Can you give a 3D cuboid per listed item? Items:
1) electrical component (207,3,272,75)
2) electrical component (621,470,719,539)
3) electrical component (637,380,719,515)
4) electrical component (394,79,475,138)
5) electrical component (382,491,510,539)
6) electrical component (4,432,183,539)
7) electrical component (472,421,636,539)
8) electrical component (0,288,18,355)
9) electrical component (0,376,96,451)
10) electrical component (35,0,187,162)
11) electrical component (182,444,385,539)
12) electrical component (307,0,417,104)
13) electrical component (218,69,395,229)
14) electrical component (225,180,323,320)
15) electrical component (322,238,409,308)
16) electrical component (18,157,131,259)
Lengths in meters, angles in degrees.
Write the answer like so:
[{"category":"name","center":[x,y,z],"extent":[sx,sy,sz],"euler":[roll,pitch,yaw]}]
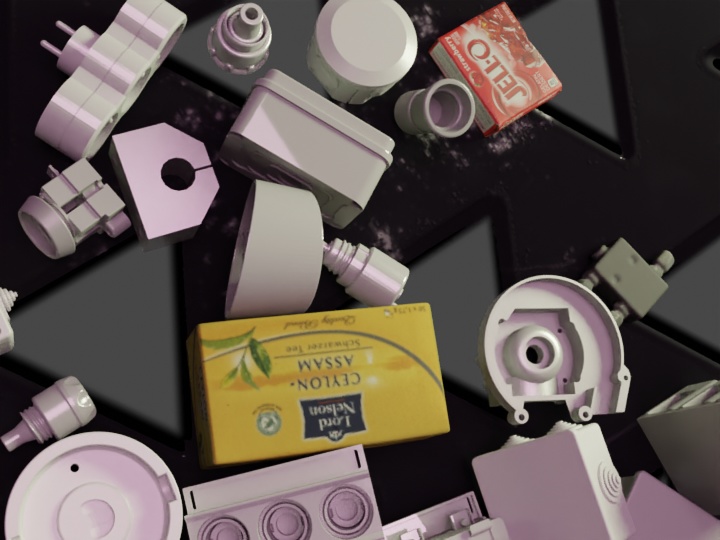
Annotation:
[{"category":"electrical component","center":[-0.087,-0.178,0.807],"extent":[0.048,0.062,0.048],"euler":[4,75,-16]},{"category":"electrical component","center":[0.217,0.212,0.810],"extent":[0.100,0.048,0.099],"euler":[34,69,-7]},{"category":"electrical component","center":[0.288,0.127,0.799],"extent":[0.062,0.150,0.089],"euler":[-28,86,-20]},{"category":"electrical component","center":[0.054,-0.123,0.835],"extent":[0.044,0.065,0.044],"euler":[-2,95,-24]},{"category":"electrical component","center":[0.044,0.212,0.750],"extent":[0.121,0.063,0.078],"euler":[-17,82,-20]},{"category":"electrical component","center":[-0.173,0.162,0.697],"extent":[0.108,0.060,0.108],"euler":[4,76,-16]},{"category":"electrical component","center":[0.141,0.163,0.775],"extent":[0.048,0.100,0.099],"euler":[-5,74,-54]},{"category":"electrical component","center":[-0.269,0.033,0.699],"extent":[0.096,0.061,0.061],"euler":[-26,85,-21]},{"category":"electrical component","center":[-0.209,0.099,0.716],"extent":[0.061,0.035,0.035],"euler":[-33,88,-19]},{"category":"electrical component","center":[-0.192,-0.150,0.773],"extent":[0.074,0.052,0.138],"euler":[33,70,-7]},{"category":"electrical component","center":[-0.048,0.169,0.718],"extent":[0.121,0.063,0.078],"euler":[-14,81,-2]},{"category":"electrical component","center":[0.000,-0.173,0.838],"extent":[0.080,0.051,0.080],"euler":[4,75,-16]},{"category":"electrical component","center":[-0.040,-0.088,0.791],"extent":[0.113,0.078,0.057],"euler":[30,73,-8]},{"category":"electrical component","center":[-0.065,-0.013,0.754],"extent":[0.064,0.099,0.099],"euler":[4,75,-22]},{"category":"electrical component","center":[0.000,0.000,0.801],"extent":[0.078,0.040,0.040],"euler":[32,70,-7]},{"category":"electrical component","center":[-0.202,-0.040,0.747],"extent":[0.066,0.048,0.055],"euler":[49,61,-1]}]
